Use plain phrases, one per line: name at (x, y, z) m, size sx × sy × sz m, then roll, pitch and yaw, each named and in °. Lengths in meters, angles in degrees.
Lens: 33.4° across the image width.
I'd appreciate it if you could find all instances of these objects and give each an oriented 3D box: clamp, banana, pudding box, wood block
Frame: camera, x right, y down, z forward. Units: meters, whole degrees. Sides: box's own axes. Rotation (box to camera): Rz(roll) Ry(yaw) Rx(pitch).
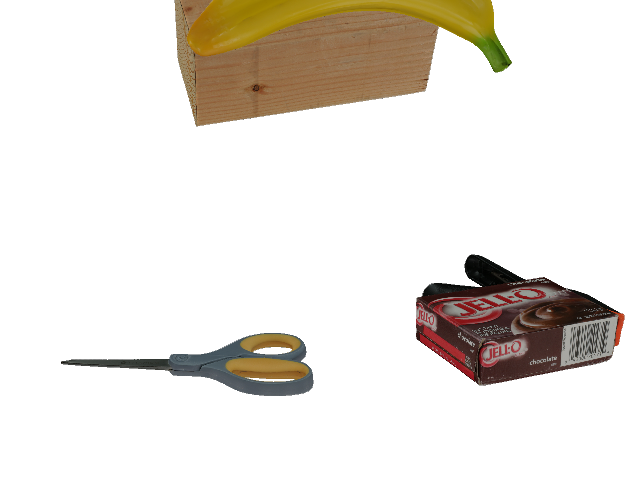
clamp at (0.186, 0.052, 0.960) m, size 0.171 × 0.039 × 0.120 m, roll 15°, pitch 27°, yaw 15°
banana at (0.021, -0.138, 0.620) m, size 0.197 × 0.069 × 0.037 m, roll 0°, pitch -15°, yaw -14°
pudding box at (0.136, 0.061, 0.751) m, size 0.113 × 0.039 × 0.090 m, roll -6°, pitch 18°, yaw -23°
wood block at (-0.014, -0.172, 0.913) m, size 0.206 × 0.090 × 0.091 m, roll -10°, pitch -35°, yaw -12°

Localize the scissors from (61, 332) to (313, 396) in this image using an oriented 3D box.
scissors at (-0.099, 0.094, 0.870) m, size 0.202 × 0.016 × 0.096 m, roll 7°, pitch 22°, yaw 15°
